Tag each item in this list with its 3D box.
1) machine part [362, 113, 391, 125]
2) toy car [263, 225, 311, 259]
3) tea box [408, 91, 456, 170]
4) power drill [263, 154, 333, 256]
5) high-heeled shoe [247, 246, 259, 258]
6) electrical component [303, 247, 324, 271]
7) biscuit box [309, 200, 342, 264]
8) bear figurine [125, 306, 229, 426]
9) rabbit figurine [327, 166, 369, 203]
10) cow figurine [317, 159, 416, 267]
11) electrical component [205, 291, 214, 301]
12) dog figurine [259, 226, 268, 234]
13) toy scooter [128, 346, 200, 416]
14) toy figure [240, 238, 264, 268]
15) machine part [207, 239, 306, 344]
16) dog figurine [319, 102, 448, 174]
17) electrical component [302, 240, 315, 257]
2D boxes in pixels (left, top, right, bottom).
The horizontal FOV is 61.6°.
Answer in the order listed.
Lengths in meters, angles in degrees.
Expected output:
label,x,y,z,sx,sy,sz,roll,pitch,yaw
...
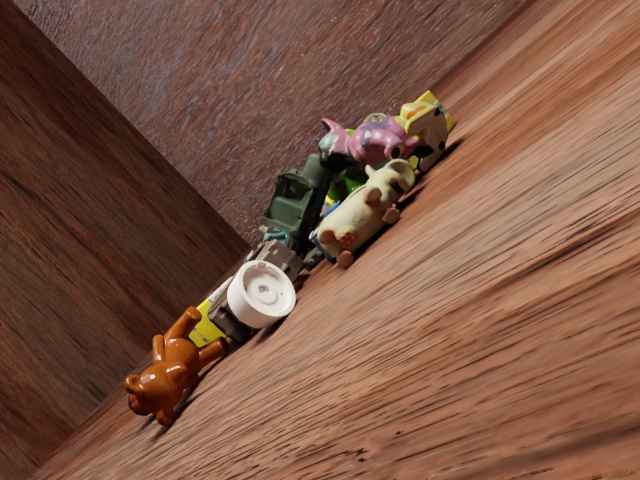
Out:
label,x,y,z,sx,sy,sz,roll,pitch,yaw
machine part,0.166,-0.236,1.210,0.079,0.079,0.243,-40,-20,31
toy car,-0.062,-0.003,1.264,0.162,0.103,0.109,-47,-17,-39
tea box,0.202,-0.222,1.110,0.169,0.098,0.068,-46,8,-38
power drill,-0.039,-0.058,1.054,0.232,0.086,0.207,-69,-16,8
high-heeled shoe,-0.118,0.032,1.490,0.249,0.086,0.145,-45,12,-10
electrical component,-0.011,0.035,1.080,0.094,0.021,0.063,-40,8,24
biscuit box,0.030,-0.021,1.011,0.059,0.063,0.203,-40,7,12
bear figurine,-0.251,0.219,0.945,0.132,0.120,0.196,-40,8,5
rabbit figurine,0.108,-0.131,1.169,0.170,0.121,0.159,-27,-8,-27
cow figurine,0.077,-0.051,0.864,0.195,0.085,0.127,-44,13,0
electrical component,-0.277,0.202,1.332,0.115,0.058,0.134,-123,56,-84
dog figurine,-0.074,-0.044,1.700,0.191,0.121,0.172,-16,28,45
toy scooter,-0.306,0.277,1.105,0.135,0.075,0.184,-38,4,32
toy figure,-0.169,0.051,1.610,0.180,0.089,0.082,-38,52,11
machine part,-0.130,0.097,1.051,0.201,0.087,0.201,-50,8,-12
dog figurine,0.101,-0.186,0.993,0.191,0.108,0.219,-46,44,-15
electrical component,-0.003,-0.003,1.189,0.078,0.045,0.102,10,51,49
